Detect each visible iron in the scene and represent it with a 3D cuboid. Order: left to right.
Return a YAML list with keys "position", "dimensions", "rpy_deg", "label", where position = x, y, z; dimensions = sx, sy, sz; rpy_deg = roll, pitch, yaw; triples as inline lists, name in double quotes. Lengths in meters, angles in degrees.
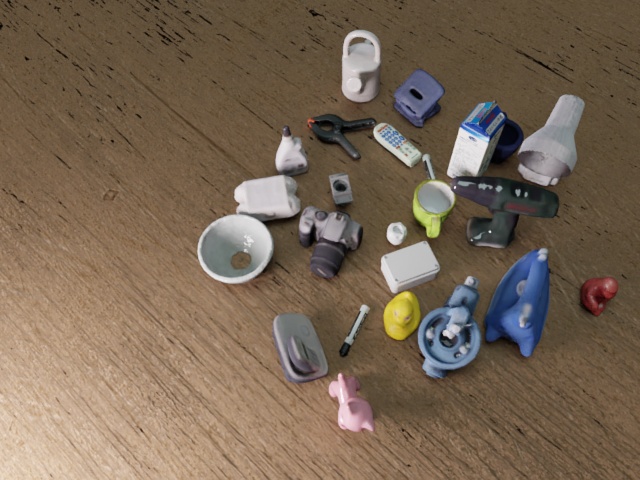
- position: [0.433, 0.100, 1.188]
  dimensions: [0.118, 0.141, 0.258]
  rpy_deg: [21, 66, 12]
  label: "iron"

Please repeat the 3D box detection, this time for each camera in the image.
- position: [0.012, 0.005, 1.273]
  dimensions: [0.143, 0.101, 0.137]
  rpy_deg: [17, 65, 10]
  label: "camera"

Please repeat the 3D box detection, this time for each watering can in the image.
- position: [0.106, -0.442, 1.441]
  dimensions: [0.101, 0.194, 0.173]
  rpy_deg: [-7, 63, -1]
  label: "watering can"

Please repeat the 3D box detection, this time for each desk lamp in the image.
- position: [0.524, -0.214, 1.302]
  dimensions: [0.117, 0.214, 0.203]
  rpy_deg: [24, 67, 14]
  label: "desk lamp"

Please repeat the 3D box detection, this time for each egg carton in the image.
- position: [-0.123, -0.093, 1.344]
  dimensions: [0.150, 0.069, 0.107]
  rpy_deg: [-11, 63, -3]
  label: "egg carton"

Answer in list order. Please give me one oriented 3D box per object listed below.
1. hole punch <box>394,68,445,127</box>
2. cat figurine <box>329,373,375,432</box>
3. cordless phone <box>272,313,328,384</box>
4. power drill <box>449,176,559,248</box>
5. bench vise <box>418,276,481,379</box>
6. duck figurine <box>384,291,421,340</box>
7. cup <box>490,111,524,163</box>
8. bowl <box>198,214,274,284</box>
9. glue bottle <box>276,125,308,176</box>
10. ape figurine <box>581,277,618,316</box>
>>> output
- position: [0.251, -0.362, 1.453]
  dimensions: [0.101, 0.091, 0.108]
  rpy_deg: [-37, 68, -15]
  label: "hole punch"
- position: [0.061, 0.317, 1.106]
  dimensions: [0.067, 0.118, 0.127]
  rpy_deg: [-18, 64, -6]
  label: "cat figurine"
- position: [-0.045, 0.199, 1.131]
  dimensions: [0.094, 0.185, 0.147]
  rpy_deg: [-22, 65, -8]
  label: "cordless phone"
- position: [0.380, -0.063, 1.234]
  dimensions: [0.229, 0.208, 0.075]
  rpy_deg: [4, 64, 4]
  label: "power drill"
- position: [0.259, 0.152, 1.125]
  dimensions: [0.121, 0.220, 0.207]
  rpy_deg: [7, 64, 6]
  label: "bench vise"
- position: [0.175, 0.150, 1.203]
  dimensions: [0.077, 0.086, 0.105]
  rpy_deg: [19, 66, 11]
  label: "duck figurine"
- position: [0.434, -0.241, 1.385]
  dimensions: [0.091, 0.095, 0.118]
  rpy_deg: [4, 64, 4]
  label: "cup"
- position: [-0.184, 0.030, 1.282]
  dimensions: [0.167, 0.075, 0.167]
  rpy_deg: [-1, 63, 2]
  label: "bowl"
- position: [-0.070, -0.212, 1.344]
  dimensions: [0.078, 0.173, 0.037]
  rpy_deg: [-13, 63, -4]
  label: "glue bottle"
- position: [0.596, 0.108, 1.206]
  dimensions: [0.078, 0.092, 0.076]
  rpy_deg: [-15, 64, -5]
  label: "ape figurine"
